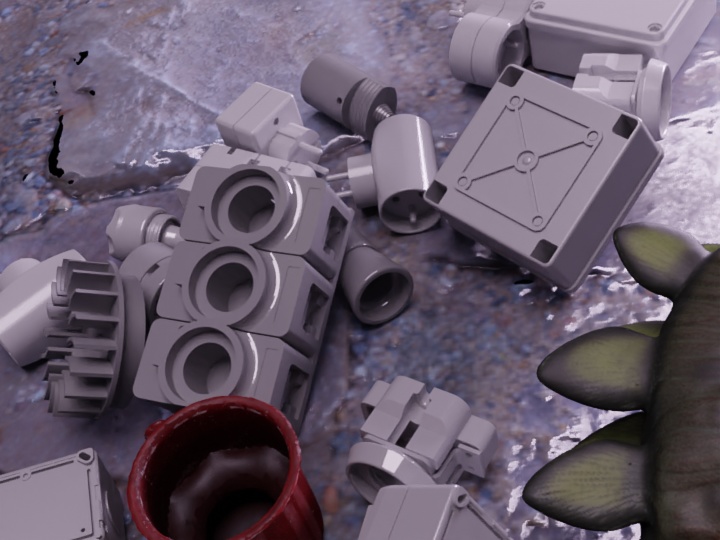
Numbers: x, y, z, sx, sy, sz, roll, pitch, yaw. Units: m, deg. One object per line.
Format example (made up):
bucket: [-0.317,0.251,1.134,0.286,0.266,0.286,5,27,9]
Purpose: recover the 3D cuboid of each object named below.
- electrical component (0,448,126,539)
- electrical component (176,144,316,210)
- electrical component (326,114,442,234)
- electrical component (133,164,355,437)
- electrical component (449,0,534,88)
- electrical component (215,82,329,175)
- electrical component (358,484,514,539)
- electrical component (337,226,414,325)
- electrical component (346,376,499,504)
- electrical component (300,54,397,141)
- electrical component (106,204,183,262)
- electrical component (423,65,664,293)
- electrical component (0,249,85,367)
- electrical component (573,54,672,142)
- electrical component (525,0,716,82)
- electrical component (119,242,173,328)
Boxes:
electrical component: [-0.183,0.152,0.603,0.096,0.061,0.061,-16,47,-4]
electrical component: [-0.078,-0.045,0.756,0.089,0.050,0.055,16,56,28]
electrical component: [0.015,-0.064,0.750,0.079,0.043,0.077,-10,48,8]
electrical component: [-0.070,0.017,0.657,0.089,0.062,0.150,8,74,22]
electrical component: [0.105,-0.199,0.836,0.074,0.052,0.138,20,57,30]
electrical component: [-0.054,-0.088,0.777,0.077,0.065,0.047,24,60,32]
electrical component: [0.027,0.161,0.530,0.061,0.061,0.096,-11,42,43]
electrical component: [0.000,0.000,0.701,0.044,0.044,0.065,-31,44,-11]
electrical component: [0.029,0.101,0.593,0.078,0.058,0.057,18,54,28]
electrical component: [-0.003,-0.129,0.813,0.043,0.043,0.081,-40,51,-18]
electrical component: [-0.144,-0.023,0.761,0.062,0.043,0.043,8,52,21]
electrical component: [0.115,-0.059,0.683,0.109,0.056,0.108,33,90,36]
electrical component: [-0.226,0.018,0.749,0.077,0.044,0.079,-39,51,-18]
electrical component: [0.181,-0.116,0.738,0.057,0.058,0.078,6,52,24]
electrical component: [0.196,-0.192,0.801,0.109,0.056,0.108,20,58,30]
electrical component: [-0.130,0.013,0.719,0.055,0.055,0.047,-42,48,-20]
